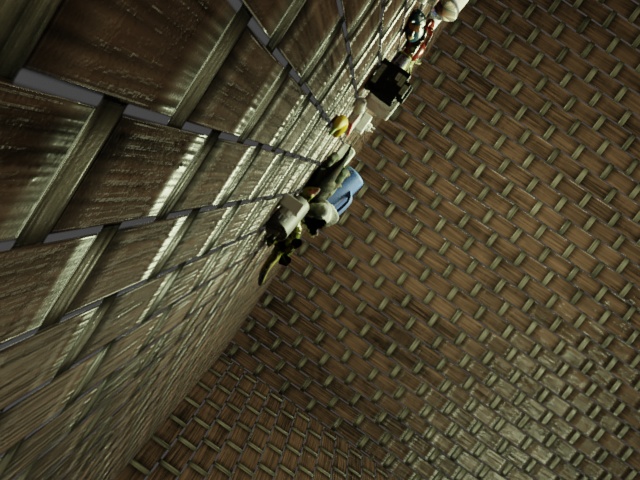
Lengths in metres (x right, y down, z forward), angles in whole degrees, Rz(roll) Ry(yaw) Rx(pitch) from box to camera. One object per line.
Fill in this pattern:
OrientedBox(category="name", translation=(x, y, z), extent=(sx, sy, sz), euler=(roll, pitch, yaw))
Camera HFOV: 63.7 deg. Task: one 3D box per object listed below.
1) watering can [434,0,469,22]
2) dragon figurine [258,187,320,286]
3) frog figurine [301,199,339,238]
OrientedBox(category="watering can", translation=(0.514, -0.948, 1.896), extent=(0.105, 0.224, 0.346), euler=(35, 2, 14))
OrientedBox(category="dragon figurine", translation=(-0.117, -0.033, 1.872), extent=(0.122, 0.402, 0.248), euler=(31, 33, -6))
OrientedBox(category="frog figurine", translation=(0.006, -0.097, 1.934), extent=(0.123, 0.134, 0.162), euler=(28, 41, 12))
